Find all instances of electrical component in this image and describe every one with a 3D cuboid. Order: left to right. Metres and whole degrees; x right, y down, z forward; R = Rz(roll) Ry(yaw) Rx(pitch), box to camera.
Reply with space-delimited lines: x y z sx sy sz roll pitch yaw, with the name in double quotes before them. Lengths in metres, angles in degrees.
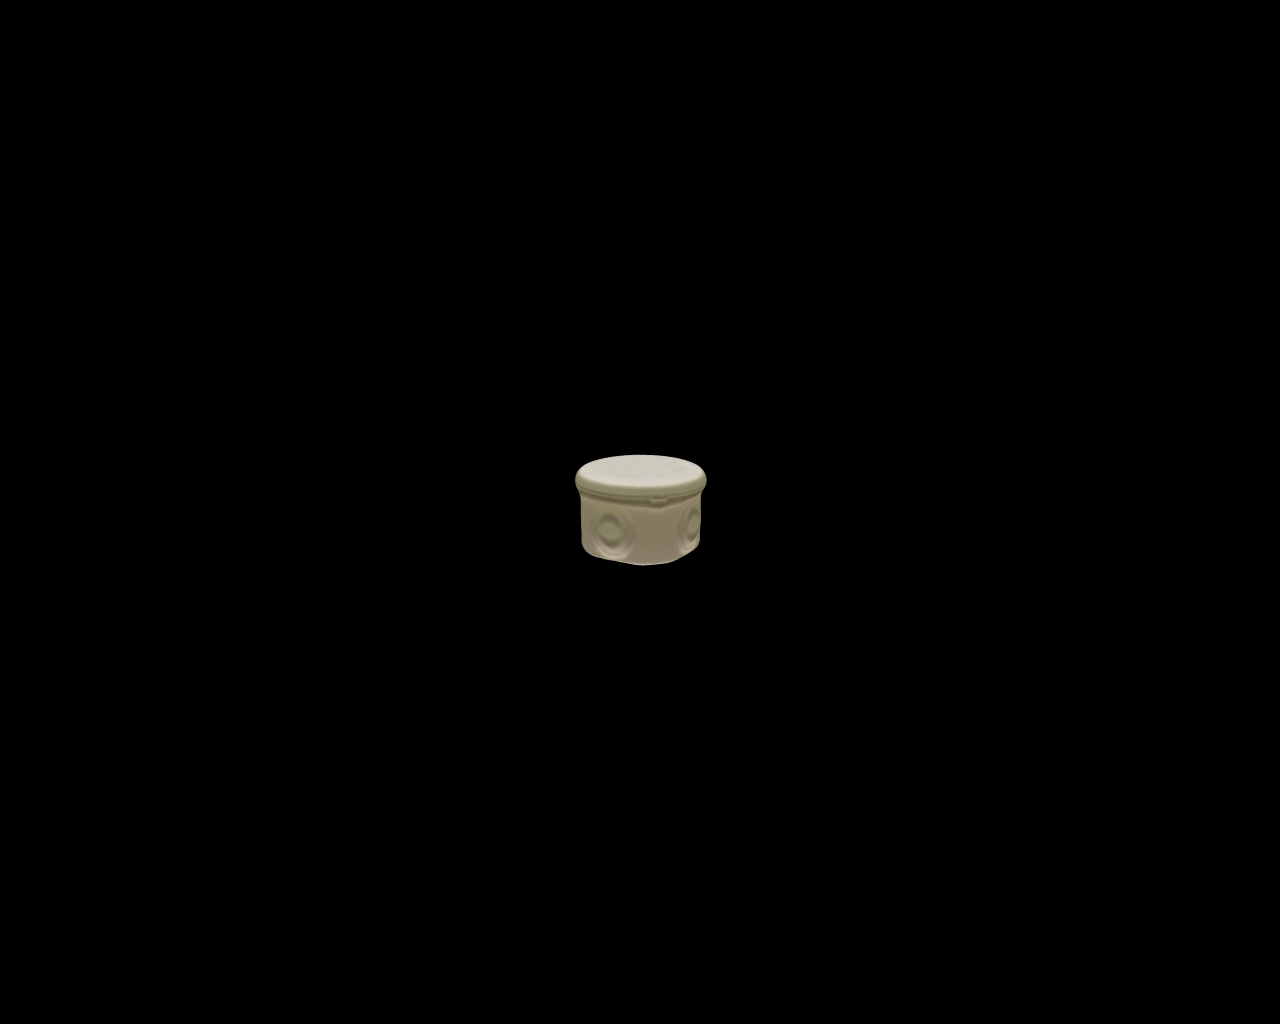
"electrical component" 0.001 -0.003 0.650 0.080 0.051 0.080 0 17 0
